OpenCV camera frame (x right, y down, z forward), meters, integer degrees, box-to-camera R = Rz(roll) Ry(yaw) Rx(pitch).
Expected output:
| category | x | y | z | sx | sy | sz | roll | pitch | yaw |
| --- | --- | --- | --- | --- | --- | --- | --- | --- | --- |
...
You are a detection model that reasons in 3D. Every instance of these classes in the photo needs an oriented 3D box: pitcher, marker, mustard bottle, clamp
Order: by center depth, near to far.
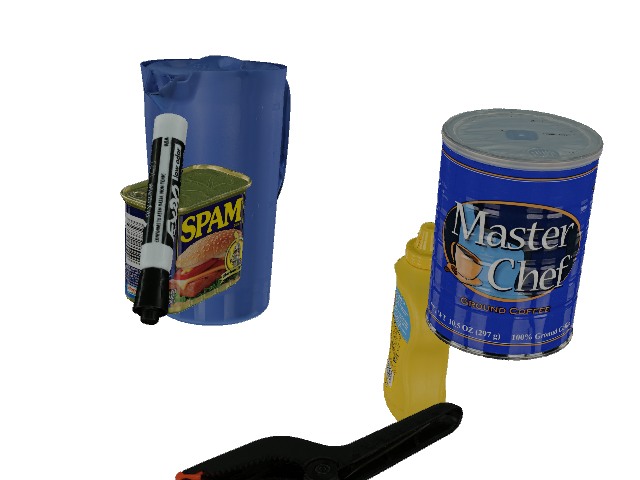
| category | x | y | z | sx | sy | sz | roll | pitch | yaw |
| --- | --- | --- | --- | --- | --- | --- | --- | --- | --- |
| marker | -0.087 | -0.012 | 0.582 | 0.020 | 0.121 | 0.020 | 2 | -23 | 1 |
| clamp | 0.008 | 0.164 | 0.736 | 0.210 | 0.036 | 0.164 | 2 | 29 | 9 |
| mustard bottle | 0.093 | 0.071 | 0.980 | 0.058 | 0.192 | 0.096 | 0 | 29 | -3 |
| pitcher | -0.093 | -0.052 | 1.006 | 0.149 | 0.243 | 0.145 | -1 | 15 | -11 |

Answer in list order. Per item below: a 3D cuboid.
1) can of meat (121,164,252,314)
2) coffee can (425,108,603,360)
| category | x | y | z | sx | sy | sz | roll | pitch | yaw |
| --- | --- | --- | --- | --- | --- | --- | --- | --- | --- |
| can of meat | -0.100 | -0.002 | 0.791 | 0.058 | 0.084 | 0.101 | 19 | 26 | 30 |
| coffee can | 0.127 | -0.006 | 0.714 | 0.103 | 0.140 | 0.103 | 2 | 25 | -1 |
